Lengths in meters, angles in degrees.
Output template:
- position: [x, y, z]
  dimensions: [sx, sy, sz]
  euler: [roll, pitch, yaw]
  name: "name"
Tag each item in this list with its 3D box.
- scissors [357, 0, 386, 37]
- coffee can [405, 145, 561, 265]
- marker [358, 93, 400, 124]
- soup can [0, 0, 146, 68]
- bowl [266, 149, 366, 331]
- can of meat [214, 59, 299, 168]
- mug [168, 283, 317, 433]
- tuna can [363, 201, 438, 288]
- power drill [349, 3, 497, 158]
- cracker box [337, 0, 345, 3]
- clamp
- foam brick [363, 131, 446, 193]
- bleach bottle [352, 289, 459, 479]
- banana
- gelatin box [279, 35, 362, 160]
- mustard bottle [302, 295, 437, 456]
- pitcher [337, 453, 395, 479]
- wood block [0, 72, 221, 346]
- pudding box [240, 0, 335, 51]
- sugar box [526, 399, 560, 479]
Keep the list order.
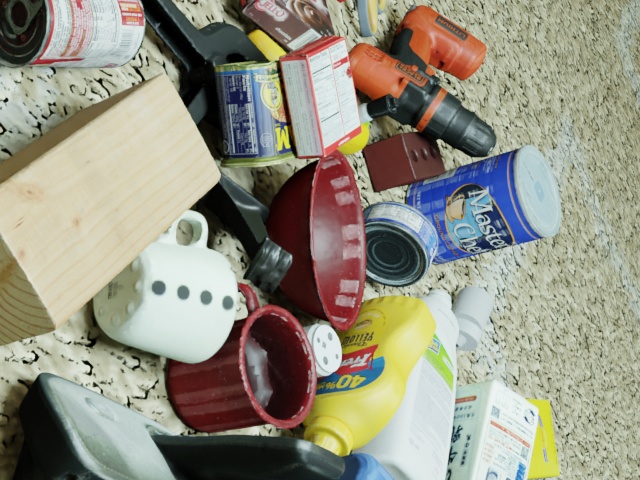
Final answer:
- position: [0.054, -0.326, 1.171]
  dimensions: [0.096, 0.016, 0.202]
  euler: [-45, 135, -65]
  name: "scissors"
- position: [0.180, -0.037, 1.176]
  dimensions: [0.102, 0.141, 0.103]
  euler: [28, 55, -48]
  name: "coffee can"
- position: [0.020, -0.111, 0.990]
  dimensions: [0.020, 0.121, 0.020]
  euler: [27, 55, -48]
  name: "marker"
- position: [-0.182, -0.156, 0.761]
  dimensions: [0.102, 0.069, 0.068]
  euler: [-14, 88, -57]
  name: "soup can"
- position: [-0.006, 0.001, 0.942]
  dimensions: [0.162, 0.055, 0.162]
  euler: [-4, 90, -72]
  name: "bowl"
- position: [-0.045, -0.110, 0.903]
  dimensions: [0.101, 0.058, 0.084]
  euler: [-24, 111, -60]
  name: "can of meat"
- position: [-0.064, 0.091, 0.817]
  dimensions: [0.093, 0.082, 0.117]
  euler: [-3, 80, -56]
  name: "mug"
- position: [0.071, 0.005, 1.049]
  dimensions: [0.086, 0.086, 0.033]
  euler: [57, 39, -25]
  name: "tuna can"
- position: [0.128, -0.179, 1.175]
  dimensions: [0.184, 0.057, 0.187]
  euler: [34, 36, -1]
  name: "power drill"
- position: [-0.036, -0.348, 1.020]
  dimensions: [0.213, 0.072, 0.164]
  euler: [26, 40, -49]
  name: "cracker box"
- position: [-0.100, -0.130, 0.898]
  dimensions: [0.209, 0.036, 0.164]
  euler: [6, 81, -59]
  name: "clamp"
- position: [0.091, -0.086, 1.147]
  dimensions: [0.078, 0.051, 0.053]
  euler: [-17, 91, -57]
  name: "foam brick"
- position: [0.099, 0.149, 1.053]
  dimensions: [0.102, 0.068, 0.250]
  euler: [55, 35, -27]
  name: "bleach bottle"
- position: [-0.005, -0.132, 1.045]
  dimensions: [0.197, 0.037, 0.070]
  euler: [34, 26, -48]
  name: "banana"
- position: [0.001, -0.121, 0.896]
  dimensions: [0.073, 0.030, 0.089]
  euler: [-39, 123, -54]
  name: "gelatin box"
- position: [0.032, 0.127, 0.930]
  dimensions: [0.058, 0.096, 0.191]
  euler: [62, 35, -23]
  name: "mustard bottle"
- position: [0.061, 0.291, 0.833]
  dimensions: [0.243, 0.149, 0.145]
  euler: [52, -4, -10]
  name: "pitcher"
- position: [-0.165, -0.023, 0.709]
  dimensions: [0.090, 0.091, 0.205]
  euler: [63, 35, -17]
  name: "wood block"
- position: [-0.034, -0.229, 1.019]
  dimensions: [0.113, 0.039, 0.090]
  euler: [33, 36, -47]
  name: "pudding box"
- position: [0.209, 0.225, 1.198]
  dimensions: [0.175, 0.048, 0.093]
  euler: [13, 66, -54]
  name: "sugar box"
